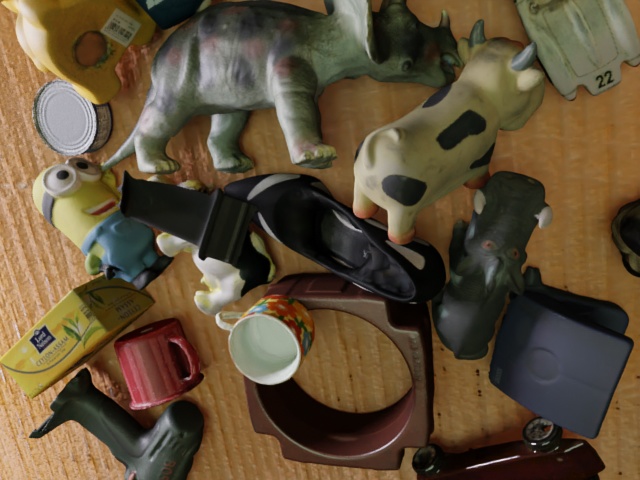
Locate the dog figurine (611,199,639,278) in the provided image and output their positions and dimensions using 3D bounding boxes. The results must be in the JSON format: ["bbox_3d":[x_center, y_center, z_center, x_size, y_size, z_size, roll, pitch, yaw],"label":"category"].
[{"bbox_3d":[0.370,0.012,0.450,0.172,0.121,0.190,-31,76,-10],"label":"dog figurine"}]

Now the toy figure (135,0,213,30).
[{"bbox_3d":[-0.112,-0.271,0.515,0.154,0.064,0.058,-41,53,5],"label":"toy figure"}]

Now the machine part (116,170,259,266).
[{"bbox_3d":[-0.138,-0.025,0.545,0.139,0.039,0.084,21,105,-3],"label":"machine part"}]

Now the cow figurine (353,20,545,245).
[{"bbox_3d":[0.113,-0.097,0.461,0.086,0.195,0.127,46,162,34],"label":"cow figurine"}]

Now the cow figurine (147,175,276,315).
[{"bbox_3d":[-0.124,-0.010,0.597,0.098,0.068,0.167,-27,99,17],"label":"cow figurine"}]

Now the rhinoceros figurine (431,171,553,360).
[{"bbox_3d":[0.151,0.024,0.499,0.073,0.112,0.190,19,122,13],"label":"rhinoceros figurine"}]

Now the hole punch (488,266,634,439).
[{"bbox_3d":[0.229,0.112,0.519,0.116,0.092,0.142,14,113,16],"label":"hole punch"}]

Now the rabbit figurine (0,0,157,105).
[{"bbox_3d":[-0.282,-0.236,0.542,0.173,0.162,0.122,46,112,24],"label":"rabbit figurine"}]

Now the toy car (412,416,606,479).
[{"bbox_3d":[0.194,0.240,0.573,0.202,0.053,0.089,-32,102,34],"label":"toy car"}]

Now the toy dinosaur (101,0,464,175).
[{"bbox_3d":[-0.076,-0.161,0.519,0.405,0.131,0.192,1,93,21],"label":"toy dinosaur"}]

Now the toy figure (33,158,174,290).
[{"bbox_3d":[-0.259,-0.015,0.630,0.089,0.082,0.180,-41,94,21],"label":"toy figure"}]

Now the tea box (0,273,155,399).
[{"bbox_3d":[-0.302,0.114,0.671,0.169,0.098,0.068,-37,93,24],"label":"tea box"}]

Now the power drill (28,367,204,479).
[{"bbox_3d":[-0.272,0.280,0.713,0.207,0.086,0.232,37,110,1],"label":"power drill"}]

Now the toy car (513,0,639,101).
[{"bbox_3d":[0.195,-0.214,0.448,0.073,0.056,0.201,-28,96,22],"label":"toy car"}]

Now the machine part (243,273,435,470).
[{"bbox_3d":[0.021,0.138,0.588,0.201,0.087,0.201,-2,104,17],"label":"machine part"}]

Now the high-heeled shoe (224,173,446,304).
[{"bbox_3d":[-0.001,-0.002,0.521,0.249,0.145,0.086,15,109,10],"label":"high-heeled shoe"}]
